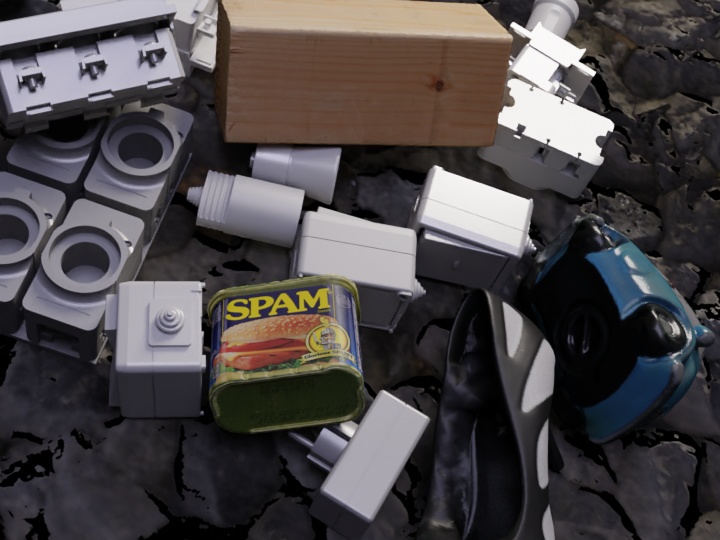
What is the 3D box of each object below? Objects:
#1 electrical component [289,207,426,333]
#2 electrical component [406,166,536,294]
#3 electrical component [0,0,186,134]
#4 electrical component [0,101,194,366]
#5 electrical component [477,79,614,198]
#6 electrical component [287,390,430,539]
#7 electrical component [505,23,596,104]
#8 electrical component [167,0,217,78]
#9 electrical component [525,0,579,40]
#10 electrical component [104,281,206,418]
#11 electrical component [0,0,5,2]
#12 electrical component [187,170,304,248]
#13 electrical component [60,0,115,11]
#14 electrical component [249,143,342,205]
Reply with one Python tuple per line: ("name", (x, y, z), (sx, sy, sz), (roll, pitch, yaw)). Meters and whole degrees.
("electrical component", (0.000, 0.000, 0.759), (0.096, 0.061, 0.061), (10, 59, -8))
("electrical component", (0.083, -0.023, 0.792), (0.096, 0.061, 0.061), (19, 58, -2))
("electrical component", (-0.184, -0.137, 0.719), (0.121, 0.079, 0.063), (-17, 88, -22))
("electrical component", (-0.195, -0.043, 0.738), (0.105, 0.060, 0.186), (19, 58, -2))
("electrical component", (0.146, -0.101, 0.856), (0.089, 0.055, 0.050), (24, 58, 1))
("electrical component", (-0.010, 0.117, 0.698), (0.076, 0.047, 0.083), (31, 58, 5))
("electrical component", (0.150, -0.164, 0.903), (0.081, 0.042, 0.063), (32, 62, 7))
("electrical component", (-0.131, -0.223, 0.856), (0.079, 0.063, 0.121), (21, 58, -1))
("electrical component", (0.164, -0.213, 0.936), (0.040, 0.040, 0.046), (26, 64, 2))
("electrical component", (-0.129, 0.049, 0.680), (0.061, 0.096, 0.061), (0, 61, -9))
("electrical component", (-0.300, -0.243, 0.809), (0.064, 0.099, 0.099), (-35, 73, -21))
("electrical component", (-0.084, -0.046, 0.776), (0.081, 0.043, 0.043), (13, 59, -6))
("electrical component", (-0.198, -0.166, 0.805), (0.042, 0.081, 0.063), (-14, 87, -20))
("electrical component", (-0.050, -0.076, 0.805), (0.065, 0.044, 0.044), (11, 59, -2))
